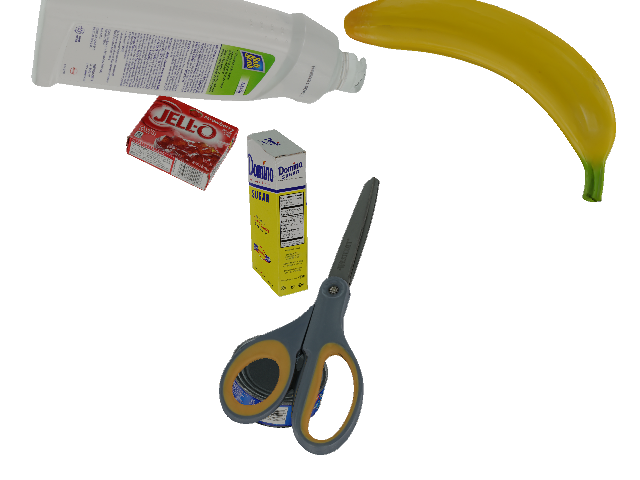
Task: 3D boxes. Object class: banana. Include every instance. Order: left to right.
[{"bbox_3d":[0.105,-0.106,0.645,0.198,0.069,0.037,38,-1,19],"label":"banana"}]

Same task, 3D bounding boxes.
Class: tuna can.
[{"bbox_3d":[-0.038,0.123,0.938,0.086,0.034,0.086,8,37,-6],"label":"tuna can"}]

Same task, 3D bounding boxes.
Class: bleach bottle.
[{"bbox_3d":[-0.090,-0.146,0.827,0.250,0.068,0.103,9,-32,-15],"label":"bleach bottle"}]

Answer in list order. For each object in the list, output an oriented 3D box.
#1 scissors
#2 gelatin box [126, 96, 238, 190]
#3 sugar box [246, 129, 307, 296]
[{"bbox_3d":[-0.011,0.041,0.673,0.096,0.201,0.016,-2,-36,7],"label":"scissors"},{"bbox_3d":[-0.137,-0.099,1.055,0.089,0.073,0.030,26,-41,1],"label":"gelatin box"},{"bbox_3d":[-0.051,-0.033,1.258,0.048,0.176,0.093,-14,26,-21],"label":"sugar box"}]
